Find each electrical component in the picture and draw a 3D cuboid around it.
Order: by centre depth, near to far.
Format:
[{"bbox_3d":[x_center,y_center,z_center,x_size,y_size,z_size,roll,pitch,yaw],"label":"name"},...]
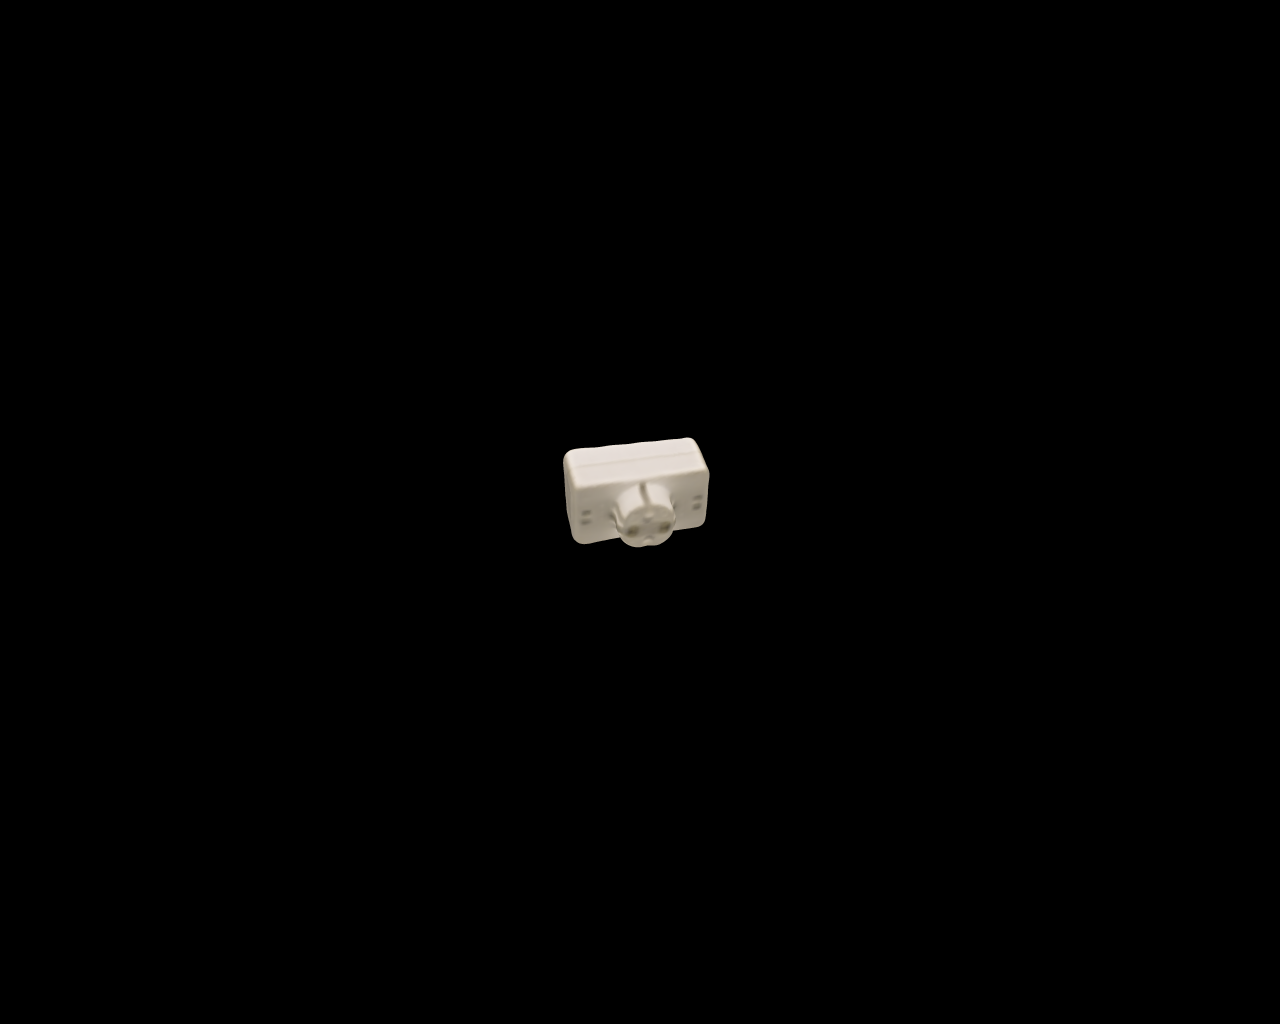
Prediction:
[{"bbox_3d":[0.001,-0.003,0.650,0.083,0.047,0.076,-7,39,-9],"label":"electrical component"}]
